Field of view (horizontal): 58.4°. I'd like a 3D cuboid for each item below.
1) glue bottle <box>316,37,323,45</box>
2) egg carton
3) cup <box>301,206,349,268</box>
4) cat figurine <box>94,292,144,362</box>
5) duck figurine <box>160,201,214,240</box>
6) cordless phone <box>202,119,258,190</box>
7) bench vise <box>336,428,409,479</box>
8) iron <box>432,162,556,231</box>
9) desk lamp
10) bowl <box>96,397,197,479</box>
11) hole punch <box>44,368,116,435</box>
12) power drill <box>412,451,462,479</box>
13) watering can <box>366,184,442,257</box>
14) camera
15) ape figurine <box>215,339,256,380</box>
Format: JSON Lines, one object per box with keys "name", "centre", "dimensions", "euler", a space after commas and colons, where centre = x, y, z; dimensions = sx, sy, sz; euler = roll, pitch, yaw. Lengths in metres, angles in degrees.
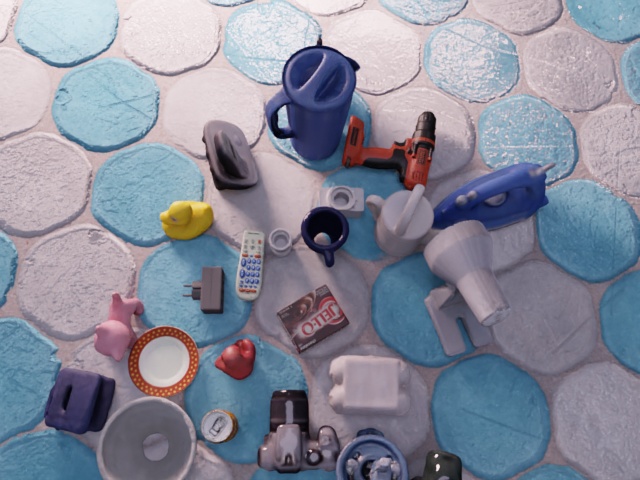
{"name": "glue bottle", "centre": [-0.004, -0.361, 1.181], "dimensions": [0.037, 0.173, 0.078], "euler": [3, 72, -2]}
{"name": "egg carton", "centre": [0.091, 0.266, 1.045], "dimensions": [0.150, 0.069, 0.107], "euler": [2, 73, -3]}
{"name": "cup", "centre": [0.010, 0.004, 1.109], "dimensions": [0.091, 0.095, 0.118], "euler": [-8, 73, -5]}
{"name": "cat figurine", "centre": [-0.368, 0.156, 1.028], "dimensions": [0.067, 0.118, 0.128], "euler": [2, 73, -2]}
{"name": "duck figurine", "centre": [-0.262, -0.049, 1.115], "dimensions": [0.104, 0.086, 0.077], "euler": [-18, 74, -8]}
{"name": "cordless phone", "centre": [-0.181, -0.185, 1.110], "dimensions": [0.094, 0.185, 0.147], "euler": [-19, 74, -8]}
{"name": "bench vise", "centre": [0.095, 0.414, 0.921], "dimensions": [0.121, 0.220, 0.207], "euler": [-10, 73, -6]}
{"name": "iron", "centre": [0.336, -0.087, 1.131], "dimensions": [0.258, 0.141, 0.118], "euler": [-20, 75, -9]}
{"name": "desk lamp", "centre": [0.265, 0.089, 1.035], "dimensions": [0.118, 0.213, 0.203], "euler": [-18, 74, -8]}
{"name": "bowl", "centre": [-0.292, 0.359, 0.992], "dimensions": [0.167, 0.075, 0.167], "euler": [1, 73, -3]}
{"name": "hole punch", "centre": [-0.426, 0.283, 1.000], "dimensions": [0.101, 0.091, 0.109], "euler": [10, 72, 0]}
{"name": "power drill", "centre": [0.175, 0.457, 0.918], "dimensions": [0.075, 0.208, 0.230], "euler": [11, 72, 1]}
{"name": "watering can", "centre": [0.170, -0.041, 1.080], "dimensions": [0.173, 0.194, 0.101], "euler": [7, 72, -1]}
{"name": "camera", "centre": [-0.037, 0.333, 1.001], "dimensions": [0.143, 0.101, 0.137], "euler": [0, 73, -3]}
{"name": "ape figurine", "centre": [-0.153, 0.214, 1.036], "dimensions": [0.078, 0.092, 0.076], "euler": [-13, 74, -7]}
